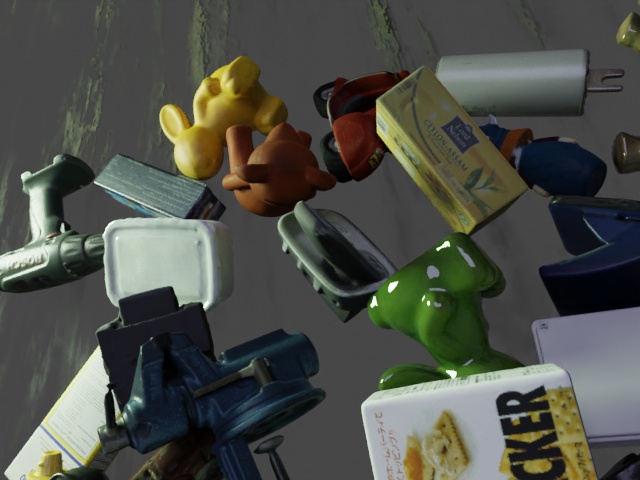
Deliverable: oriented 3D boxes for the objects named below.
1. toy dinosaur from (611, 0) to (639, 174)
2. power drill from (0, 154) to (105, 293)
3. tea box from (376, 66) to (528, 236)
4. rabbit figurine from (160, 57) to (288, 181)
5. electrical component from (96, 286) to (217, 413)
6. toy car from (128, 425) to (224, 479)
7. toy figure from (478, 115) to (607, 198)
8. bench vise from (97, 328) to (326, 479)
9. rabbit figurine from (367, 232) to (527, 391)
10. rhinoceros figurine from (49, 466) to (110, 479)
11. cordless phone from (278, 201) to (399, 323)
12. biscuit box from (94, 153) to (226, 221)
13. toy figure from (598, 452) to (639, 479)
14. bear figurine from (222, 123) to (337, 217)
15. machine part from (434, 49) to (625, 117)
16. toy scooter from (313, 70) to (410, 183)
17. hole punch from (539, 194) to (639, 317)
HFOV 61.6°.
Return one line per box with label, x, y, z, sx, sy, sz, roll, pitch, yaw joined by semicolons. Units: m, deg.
toy dinosaur;0.398;-0.113;0.509;0.199;0.105;0.471;6;75;10
power drill;-0.382;-0.025;0.806;0.232;0.086;0.207;-22;63;12
tea box;0.136;-0.090;0.584;0.068;0.098;0.169;-36;79;-1
rabbit figurine;-0.156;-0.163;0.765;0.163;0.121;0.173;10;66;32
electrical component;-0.175;0.120;0.588;0.115;0.058;0.134;-16;88;-12
toy car;-0.184;0.267;0.561;0.202;0.053;0.089;-43;58;-8
toy figure;0.236;-0.090;0.604;0.064;0.057;0.155;-45;50;-15
bench vise;-0.074;0.189;0.495;0.241;0.223;0.129;60;136;21
rabbit figurine;0.126;0.100;0.501;0.159;0.121;0.170;-32;69;6
rhinoceros figurine;-0.157;0.262;0.466;0.190;0.112;0.073;25;37;18
cordless phone;-0.001;-0.003;0.568;0.089;0.184;0.147;-42;55;0
biscuit box;-0.233;-0.066;0.774;0.203;0.059;0.063;22;72;30
toy figure;0.271;0.244;0.376;0.089;0.082;0.180;-41;58;9
bear figurine;-0.053;-0.094;0.631;0.120;0.196;0.132;2;81;-11
machine part;0.230;-0.187;0.651;0.243;0.079;0.079;6;63;24
toy scooter;0.064;-0.161;0.703;0.135;0.075;0.184;-20;52;16
hole punch;0.265;0.024;0.482;0.116;0.142;0.092;6;61;40
